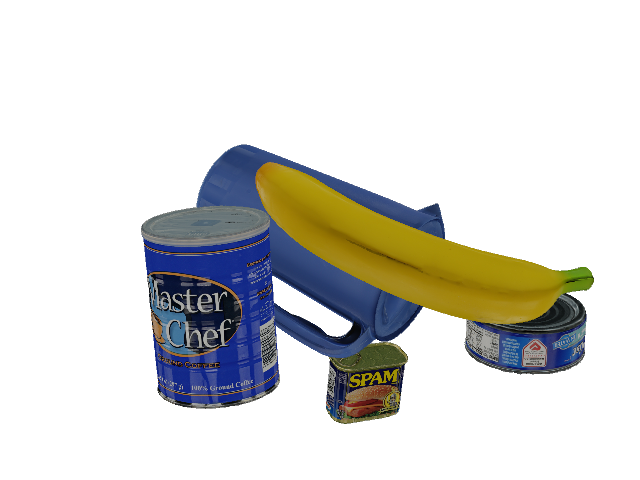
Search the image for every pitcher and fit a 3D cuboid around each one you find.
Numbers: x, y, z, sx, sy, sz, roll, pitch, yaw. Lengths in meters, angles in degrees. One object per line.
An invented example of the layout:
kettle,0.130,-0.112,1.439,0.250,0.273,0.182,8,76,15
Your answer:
pitcher,-0.010,0.002,1.076,0.243,0.145,0.149,26,27,25

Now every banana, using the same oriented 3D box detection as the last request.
banana,0.040,0.004,0.563,0.198,0.037,0.069,21,17,19

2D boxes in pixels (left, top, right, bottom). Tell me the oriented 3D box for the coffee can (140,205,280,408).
coffee can,-0.088,0.051,0.867,0.103,0.140,0.103,-3,15,1

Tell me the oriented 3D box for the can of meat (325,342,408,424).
can of meat,0.058,0.186,1.391,0.102,0.084,0.057,-5,25,-21

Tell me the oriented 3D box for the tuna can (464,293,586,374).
tuna can,0.148,0.062,0.768,0.086,0.034,0.086,-1,20,0
